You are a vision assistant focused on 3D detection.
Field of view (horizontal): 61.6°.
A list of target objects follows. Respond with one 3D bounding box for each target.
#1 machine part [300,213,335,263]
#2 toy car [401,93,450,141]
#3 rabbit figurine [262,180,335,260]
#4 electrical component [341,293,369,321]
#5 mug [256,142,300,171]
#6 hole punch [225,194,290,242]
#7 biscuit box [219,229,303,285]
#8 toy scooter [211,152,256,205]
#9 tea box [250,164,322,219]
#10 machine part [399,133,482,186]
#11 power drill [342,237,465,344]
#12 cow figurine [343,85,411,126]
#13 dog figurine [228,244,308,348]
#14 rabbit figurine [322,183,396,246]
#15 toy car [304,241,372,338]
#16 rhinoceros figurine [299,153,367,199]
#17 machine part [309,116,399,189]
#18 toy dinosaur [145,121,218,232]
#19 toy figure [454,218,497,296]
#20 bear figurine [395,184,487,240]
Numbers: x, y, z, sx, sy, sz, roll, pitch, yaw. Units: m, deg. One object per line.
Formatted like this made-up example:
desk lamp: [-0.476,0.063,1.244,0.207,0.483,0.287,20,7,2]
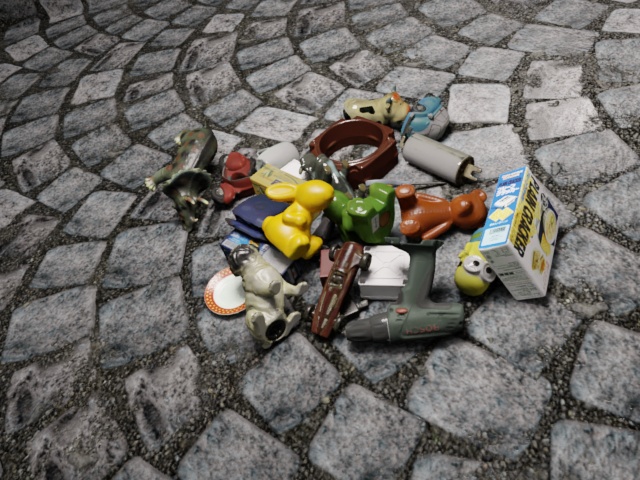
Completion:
machine part: [-0.003,-0.004,1.256,0.084,0.039,0.139,4,51,29]
toy car: [0.289,-0.312,1.426,0.103,0.109,0.162,36,51,13]
rabbit figurine: [-0.040,-0.061,1.167,0.162,0.122,0.173,45,109,27]
electrical component: [0.052,0.137,1.119,0.094,0.021,0.063,-22,46,-4]
mug: [-0.126,-0.214,1.429,0.110,0.080,0.107,34,43,25]
hole punch: [-0.137,-0.054,1.267,0.142,0.092,0.115,29,18,31]
biscuit box: [-0.137,0.042,1.232,0.203,0.062,0.059,23,59,32]
toy scooter: [-0.210,-0.168,1.440,0.135,0.075,0.184,-4,50,11]
tea box: [-0.085,-0.112,1.336,0.170,0.098,0.068,25,58,35]
machine part: [0.291,-0.200,1.328,0.079,0.079,0.243,-41,51,-21]
power drill: [0.159,0.096,1.030,0.232,0.086,0.207,1,83,7]
cow figurine: [0.156,-0.355,1.475,0.195,0.127,0.085,8,54,25]
dog figurine: [-0.136,0.112,1.129,0.191,0.121,0.172,29,93,43]
rabbit figurine: [0.080,-0.061,1.199,0.170,0.158,0.121,23,57,37]
toy car: [0.034,0.096,1.084,0.089,0.053,0.202,19,77,27]
rhinoceros figurine: [0.028,-0.142,1.305,0.073,0.112,0.190,-34,76,-33]
machine part: [0.087,-0.230,1.406,0.201,0.087,0.201,32,64,36]
toy dinosaur: [-0.338,-0.221,1.451,0.192,0.131,0.405,-12,50,36]
toy figure: [0.333,0.036,1.096,0.082,0.089,0.180,13,45,23]
bear figurine: [0.274,-0.061,1.174,0.196,0.131,0.120,-6,74,15]
